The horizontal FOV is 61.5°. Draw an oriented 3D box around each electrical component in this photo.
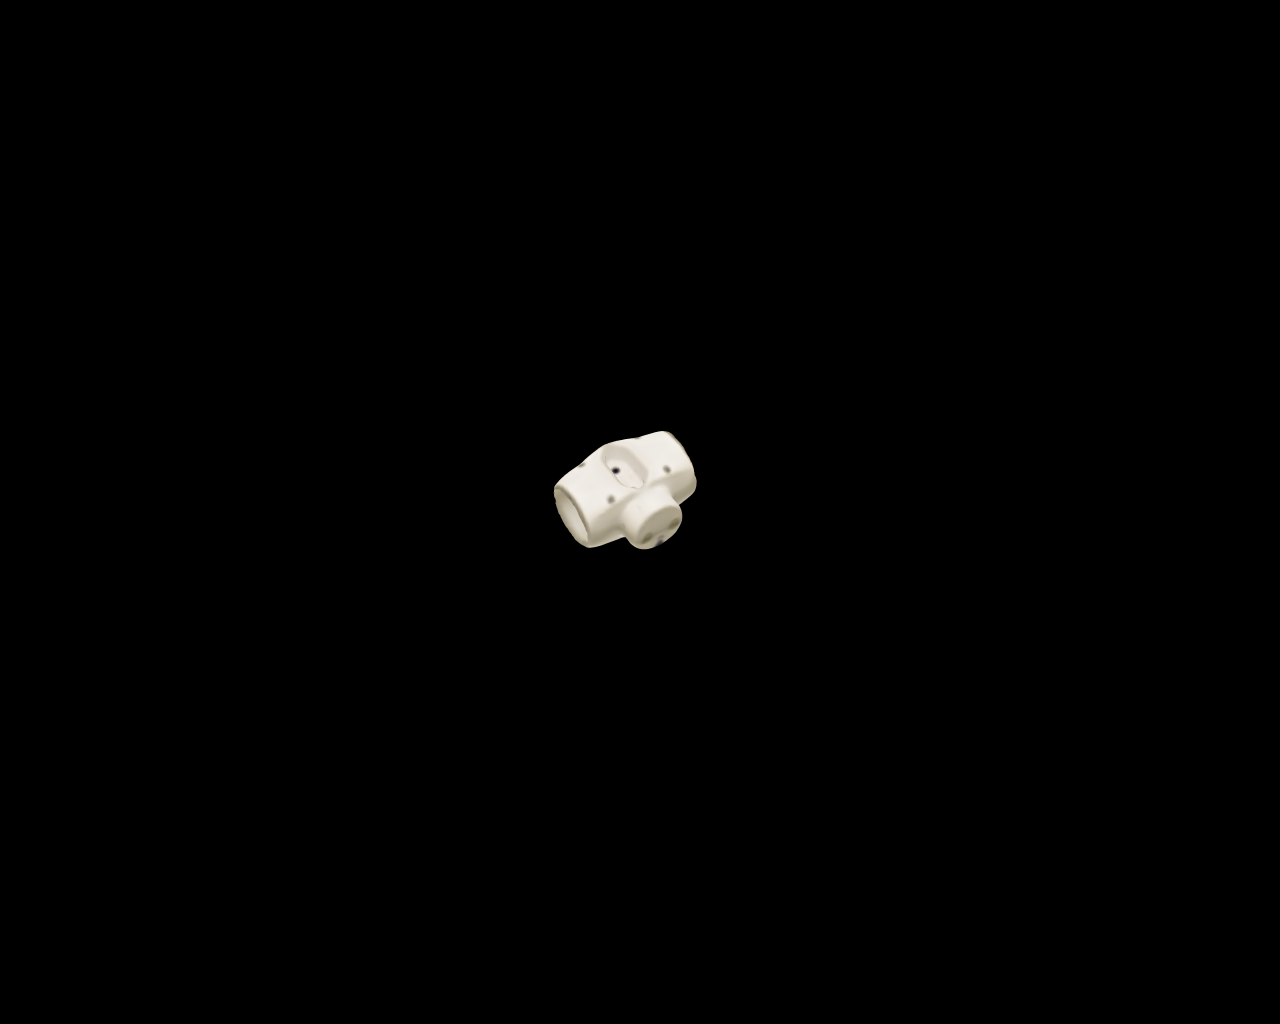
[{"bbox_3d":[0.001,-0.003,0.650,0.077,0.079,0.043,-27,-33,-19],"label":"electrical component"}]
